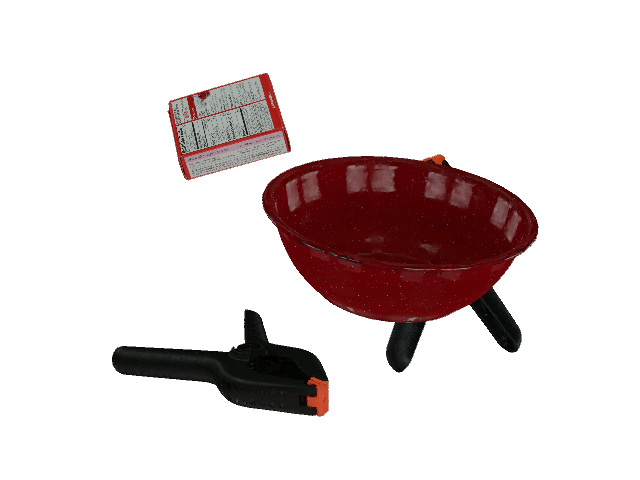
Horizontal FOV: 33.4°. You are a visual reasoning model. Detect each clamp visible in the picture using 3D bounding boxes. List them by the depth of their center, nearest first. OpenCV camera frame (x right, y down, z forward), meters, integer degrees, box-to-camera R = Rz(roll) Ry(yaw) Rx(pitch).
[{"bbox_3d":[0.090,0.021,0.845,0.120,0.171,0.039,-16,-1,-31],"label":"clamp"},{"bbox_3d":[-0.061,0.108,0.956,0.210,0.036,0.164,12,21,40],"label":"clamp"}]

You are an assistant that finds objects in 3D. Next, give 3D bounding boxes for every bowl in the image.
[{"bbox_3d":[0.044,0.003,0.634,0.162,0.055,0.162,4,25,-2],"label":"bowl"}]

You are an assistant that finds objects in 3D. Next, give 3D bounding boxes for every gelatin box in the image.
[{"bbox_3d":[-0.075,-0.092,0.863,0.089,0.073,0.030,-17,-43,-1],"label":"gelatin box"}]
